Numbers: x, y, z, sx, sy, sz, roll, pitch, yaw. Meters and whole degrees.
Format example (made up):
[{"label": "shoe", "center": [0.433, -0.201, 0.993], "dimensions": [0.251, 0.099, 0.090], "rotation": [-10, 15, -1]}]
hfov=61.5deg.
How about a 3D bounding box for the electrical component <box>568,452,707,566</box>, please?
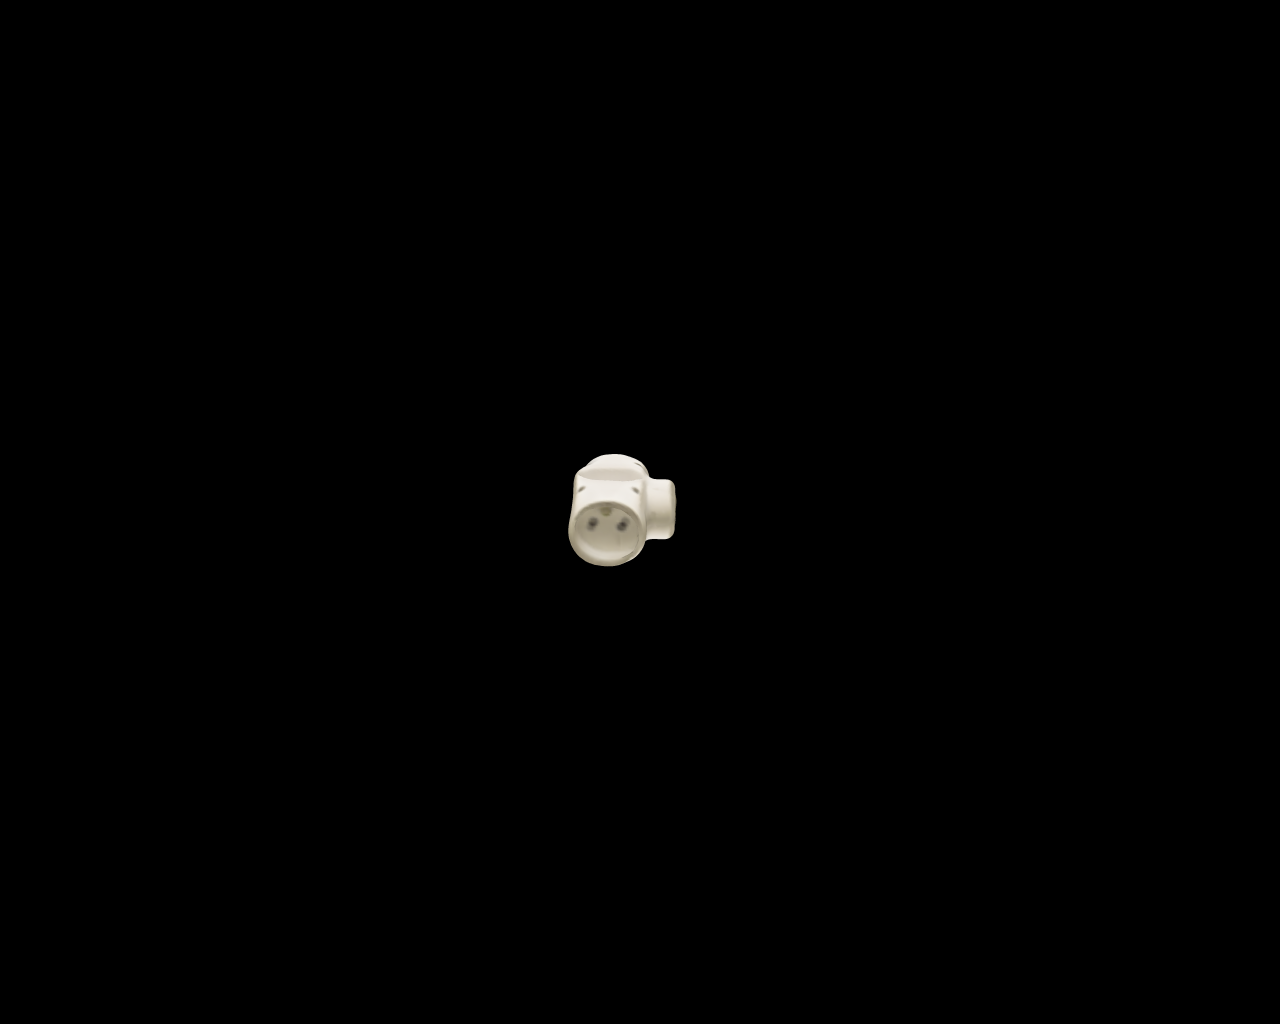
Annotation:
[{"label": "electrical component", "center": [0.001, -0.003, 0.650], "dimensions": [0.079, 0.043, 0.077], "rotation": [1, 24, 3]}]
